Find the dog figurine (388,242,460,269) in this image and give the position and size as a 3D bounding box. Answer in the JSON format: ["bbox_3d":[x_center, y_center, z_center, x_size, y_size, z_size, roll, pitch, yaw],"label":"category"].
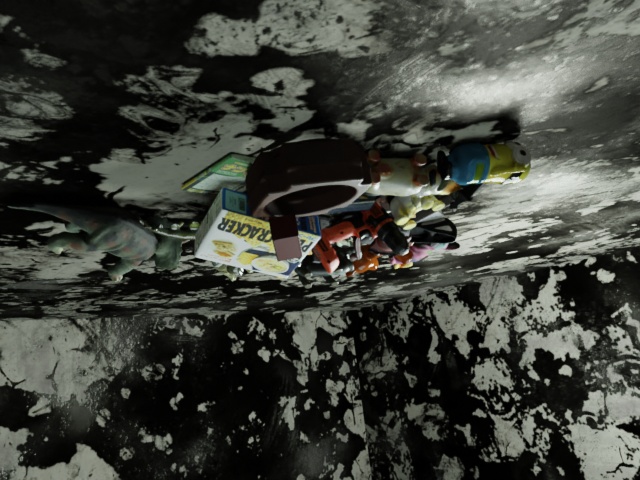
[{"bbox_3d":[0.315,0.013,1.652,0.219,0.108,0.191,-13,165,14],"label":"dog figurine"}]

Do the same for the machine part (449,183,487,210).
[{"bbox_3d":[0.326,-0.112,1.116,0.139,0.039,0.084,-45,164,16],"label":"machine part"}]

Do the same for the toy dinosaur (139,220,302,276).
[{"bbox_3d":[-0.162,-0.016,1.220,0.471,0.105,0.198,-6,145,-21],"label":"toy dinosaur"}]

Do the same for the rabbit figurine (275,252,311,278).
[{"bbox_3d":[-0.051,0.021,1.544,0.162,0.122,0.173,-27,172,33],"label":"rabbit figurine"}]

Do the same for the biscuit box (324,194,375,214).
[{"bbox_3d":[0.011,-0.092,1.141,0.203,0.059,0.063,-5,167,-9],"label":"biscuit box"}]

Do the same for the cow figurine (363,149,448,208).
[{"bbox_3d":[0.162,-0.117,1.059,0.195,0.085,0.127,0,167,-17],"label":"cow figurine"}]

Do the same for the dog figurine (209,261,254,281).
[{"bbox_3d":[-0.186,0.020,1.428,0.191,0.121,0.172,-27,177,41],"label":"dog figurine"}]

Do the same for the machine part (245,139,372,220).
[{"bbox_3d":[-0.025,-0.107,0.969,0.201,0.087,0.201,-8,169,-21],"label":"machine part"}]

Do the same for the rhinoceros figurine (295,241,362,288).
[{"bbox_3d":[0.022,0.061,1.440,0.190,0.112,0.073,-13,139,-10],"label":"rhinoceros figurine"}]

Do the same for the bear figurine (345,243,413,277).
[{"bbox_3d":[0.169,0.045,1.572,0.132,0.120,0.195,32,126,-9],"label":"bear figurine"}]

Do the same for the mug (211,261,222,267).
[{"bbox_3d":[-0.254,0.006,1.342,0.081,0.109,0.107,12,147,-34],"label":"mug"}]

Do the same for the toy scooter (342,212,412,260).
[{"bbox_3d":[0.135,0.001,1.371,0.184,0.135,0.075,14,-153,6],"label":"toy scooter"}]

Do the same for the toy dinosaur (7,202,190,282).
[{"bbox_3d":[-0.430,-0.015,1.148,0.192,0.131,0.404,-22,159,11],"label":"toy dinosaur"}]

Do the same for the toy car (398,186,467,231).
[{"bbox_3d":[0.261,-0.084,1.231,0.202,0.053,0.089,-30,-178,25],"label":"toy car"}]

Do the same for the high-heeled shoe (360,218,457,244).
[{"bbox_3d":[0.229,-0.006,1.408,0.249,0.145,0.086,-22,130,-6],"label":"high-heeled shoe"}]

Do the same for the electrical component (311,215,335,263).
[{"bbox_3d":[-0.003,-0.004,1.380,0.048,0.119,0.074,-16,161,36],"label":"electrical component"}]

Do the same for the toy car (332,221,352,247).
[{"bbox_3d":[0.076,-0.017,1.500,0.074,0.056,0.201,-8,166,6],"label":"toy car"}]

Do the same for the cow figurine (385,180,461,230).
[{"bbox_3d":[0.223,-0.104,1.165,0.167,0.098,0.068,-36,149,26],"label":"cow figurine"}]

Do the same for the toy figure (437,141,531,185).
[{"bbox_3d":[0.314,-0.145,1.028,0.180,0.082,0.089,-7,164,-6],"label":"toy figure"}]
